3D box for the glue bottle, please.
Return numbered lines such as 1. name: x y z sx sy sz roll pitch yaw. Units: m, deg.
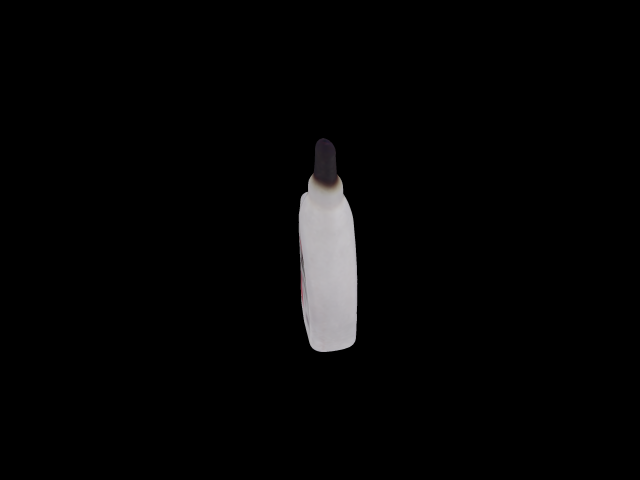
1. glue bottle: 0.004 0.001 0.400 0.037 0.173 0.078 -9 46 -8
